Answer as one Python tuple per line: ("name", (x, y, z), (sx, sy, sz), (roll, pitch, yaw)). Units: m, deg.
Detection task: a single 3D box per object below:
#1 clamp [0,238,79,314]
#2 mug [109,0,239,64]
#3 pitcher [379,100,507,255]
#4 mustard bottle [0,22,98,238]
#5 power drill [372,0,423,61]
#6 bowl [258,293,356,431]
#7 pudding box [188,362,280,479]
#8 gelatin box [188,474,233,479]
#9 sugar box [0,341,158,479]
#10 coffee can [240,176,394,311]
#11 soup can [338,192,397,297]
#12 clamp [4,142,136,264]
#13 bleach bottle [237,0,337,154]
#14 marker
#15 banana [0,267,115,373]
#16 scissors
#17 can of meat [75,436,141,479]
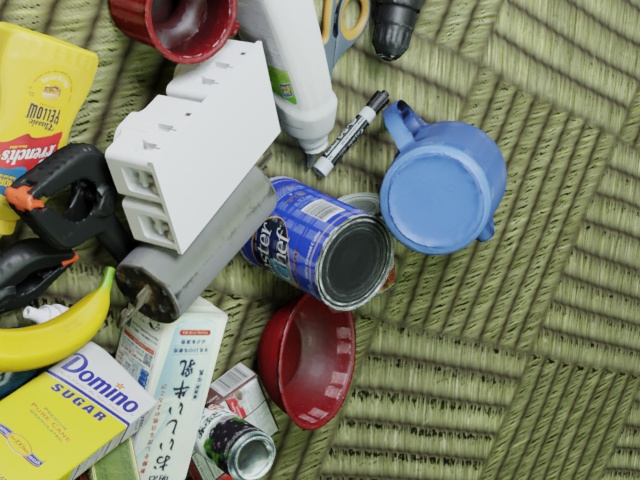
("clamp", (-0.288, 0.041, 0.925), (0.171, 0.039, 0.120), (-39, 168, -26))
("mug", (-0.125, -0.208, 0.953), (0.117, 0.082, 0.093), (9, 102, -43))
("pitcher", (0.122, -0.063, 1.125), (0.242, 0.149, 0.145), (-39, 142, -77))
("mustard bottle", (-0.259, -0.081, 0.908), (0.096, 0.058, 0.192), (10, 103, -54))
("power drill", (0.040, -0.287, 1.069), (0.187, 0.057, 0.184), (10, 90, -45))
("bowl", (-0.022, 0.127, 1.186), (0.161, 0.055, 0.162), (-9, 101, -58))
("pudding box", (-0.107, 0.205, 1.179), (0.113, 0.039, 0.090), (-34, 127, -23))
("gelatin box", (-0.130, 0.307, 1.209), (0.073, 0.030, 0.089), (-25, 123, -31))
("sugar box", (-0.240, 0.170, 0.963), (0.175, 0.093, 0.048), (-38, 165, -45))
("coffee can", (-0.007, 0.001, 1.105), (0.102, 0.141, 0.103), (-18, 119, -35))
("soup can", (0.049, 0.006, 1.206), (0.068, 0.069, 0.102), (-25, 122, -31))
("clamp", (-0.196, -0.049, 0.953), (0.209, 0.036, 0.164), (7, 101, -66))
("bleach bottle", (-0.039, -0.192, 1.037), (0.068, 0.103, 0.251), (-36, 135, -20))
("marker", (0.036, -0.119, 1.175), (0.121, 0.020, 0.020), (-50, 133, -12))
("banana", (-0.256, 0.080, 0.938), (0.197, 0.037, 0.069), (-21, 98, -49))
("scissors", (0.017, -0.182, 1.133), (0.096, 0.016, 0.202), (-22, 122, -32))
("can of meat", (-0.218, 0.230, 1.029), (0.057, 0.102, 0.084), (6, 146, -41))
